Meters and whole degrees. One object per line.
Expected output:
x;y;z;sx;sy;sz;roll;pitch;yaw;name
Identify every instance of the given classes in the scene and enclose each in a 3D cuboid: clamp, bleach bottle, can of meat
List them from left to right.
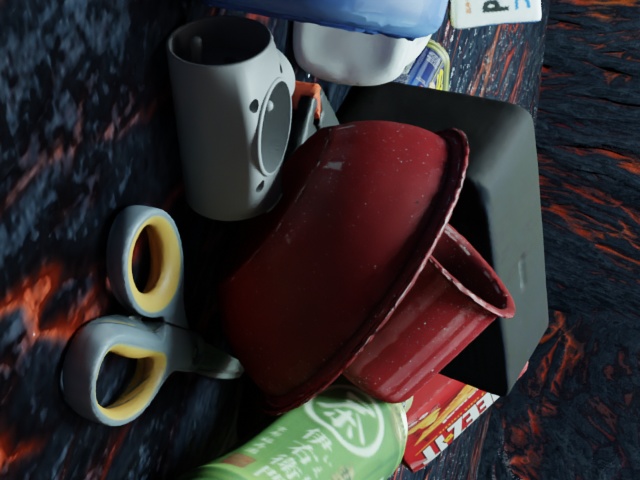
-0.004;0.001;0.634;0.164;0.036;0.210;-43;140;-54;clamp
0.046;-0.154;0.700;0.250;0.068;0.102;-35;134;-75;bleach bottle
0.059;-0.090;0.808;0.083;0.057;0.102;-61;156;-48;can of meat

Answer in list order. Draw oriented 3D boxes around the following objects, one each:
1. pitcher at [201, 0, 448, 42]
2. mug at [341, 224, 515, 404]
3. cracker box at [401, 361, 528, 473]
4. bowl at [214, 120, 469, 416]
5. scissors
0.008;-0.206;0.406;0.145;0.149;0.243;-89;-172;-78;pitcher
0.044;0.029;0.589;0.082;0.093;0.117;-46;-161;17;mug
0.116;0.125;0.985;0.164;0.072;0.213;-41;157;-6;cracker box
-0.002;-0.001;0.501;0.162;0.055;0.162;-51;-167;16;bowl
-0.061;0.032;0.482;0.201;0.016;0.096;-9;108;-76;scissors
